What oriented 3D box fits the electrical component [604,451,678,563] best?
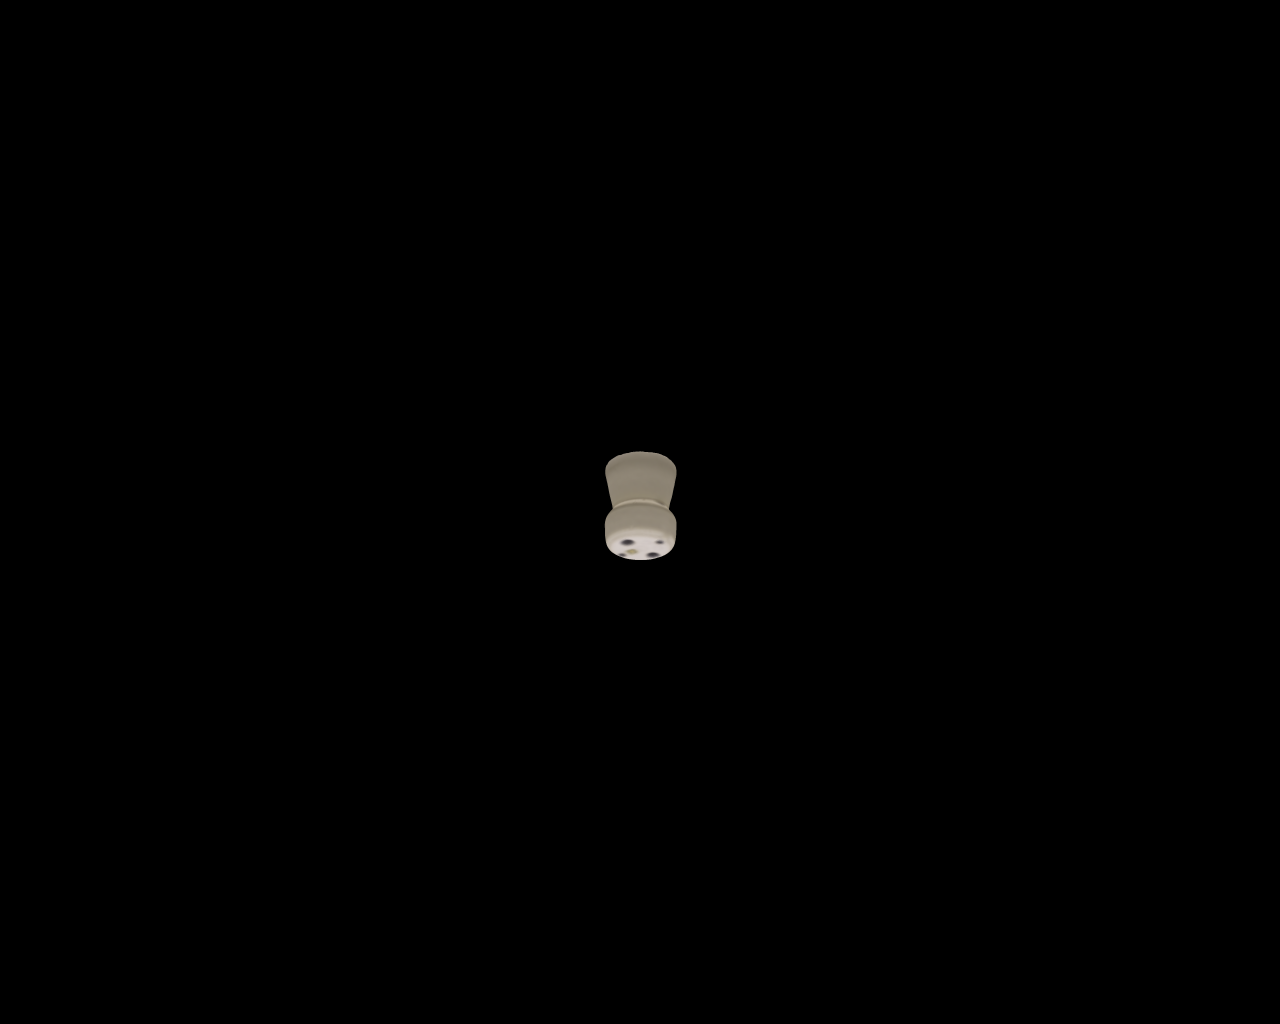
[{"bbox_3d":[0.001,-0.003,0.650,0.045,0.055,0.044,0,-26,0],"label":"electrical component"}]
